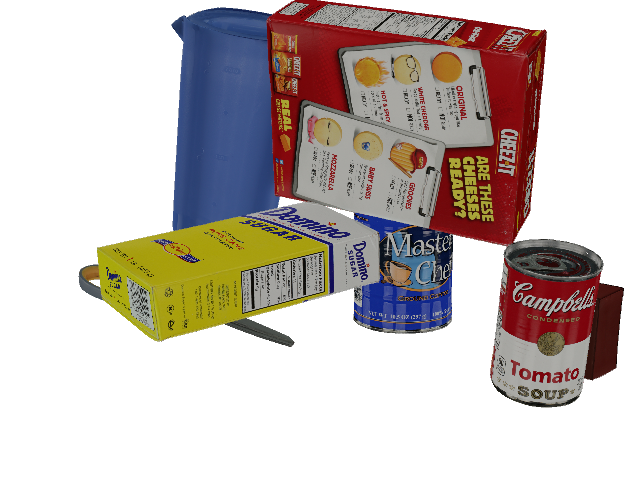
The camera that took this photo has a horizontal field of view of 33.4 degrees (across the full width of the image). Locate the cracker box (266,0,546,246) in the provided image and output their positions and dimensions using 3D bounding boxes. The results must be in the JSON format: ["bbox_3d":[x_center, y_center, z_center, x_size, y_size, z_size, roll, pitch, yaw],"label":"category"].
[{"bbox_3d":[0.067,-0.100,0.867,0.214,0.164,0.072,12,34,21],"label":"cracker box"}]

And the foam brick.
[{"bbox_3d":[0.235,0.078,0.957,0.053,0.078,0.051,12,18,38],"label":"foam brick"}]

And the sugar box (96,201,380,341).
[{"bbox_3d":[-0.055,0.016,0.743,0.175,0.048,0.093,-17,25,-30],"label":"sugar box"}]

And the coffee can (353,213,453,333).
[{"bbox_3d":[0.084,0.013,1.086,0.103,0.140,0.103,0,13,0],"label":"coffee can"}]

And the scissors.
[{"bbox_3d":[-0.111,0.045,0.937,0.202,0.016,0.096,12,28,7],"label":"scissors"}]

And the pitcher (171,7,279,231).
[{"bbox_3d":[-0.078,-0.109,1.102,0.144,0.243,0.149,-3,26,-27],"label":"pitcher"}]

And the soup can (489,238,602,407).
[{"bbox_3d":[0.159,0.058,0.759,0.068,0.102,0.068,2,22,-1],"label":"soup can"}]
